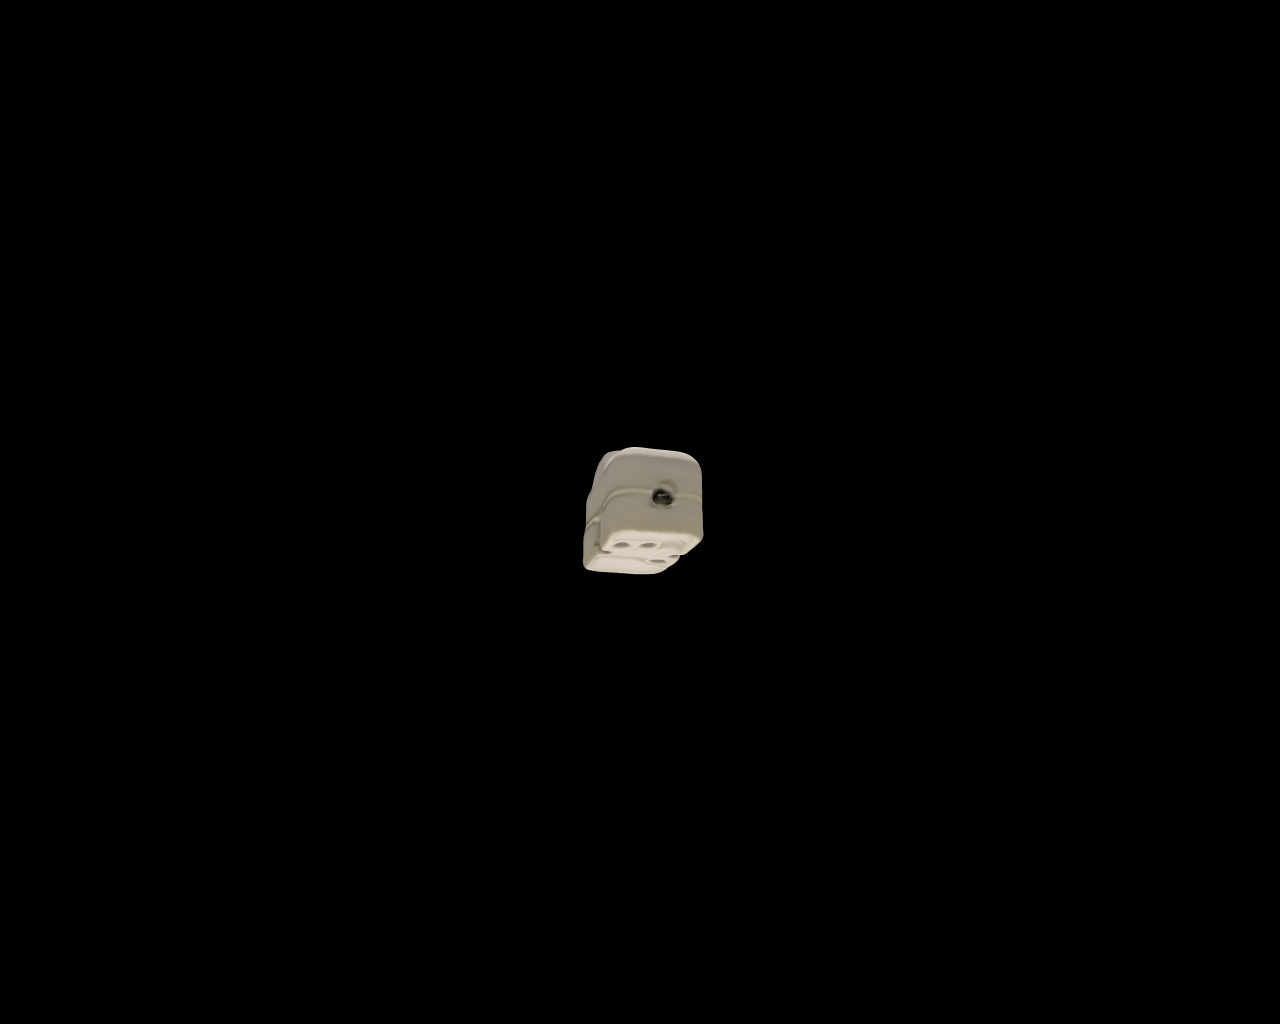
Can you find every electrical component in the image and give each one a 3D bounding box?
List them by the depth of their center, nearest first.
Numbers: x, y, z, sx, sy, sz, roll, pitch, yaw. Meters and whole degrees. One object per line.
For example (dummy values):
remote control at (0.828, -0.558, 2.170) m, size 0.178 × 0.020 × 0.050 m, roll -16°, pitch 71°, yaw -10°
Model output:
electrical component at (0.001, -0.003, 0.650) m, size 0.054 × 0.059 × 0.095 m, roll 5°, pitch -19°, yaw -15°
